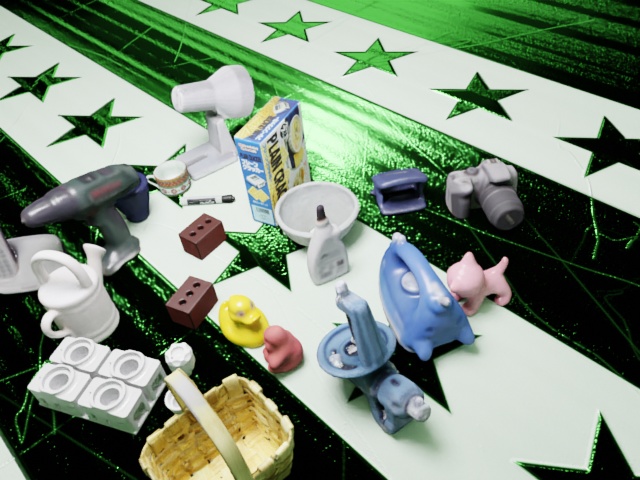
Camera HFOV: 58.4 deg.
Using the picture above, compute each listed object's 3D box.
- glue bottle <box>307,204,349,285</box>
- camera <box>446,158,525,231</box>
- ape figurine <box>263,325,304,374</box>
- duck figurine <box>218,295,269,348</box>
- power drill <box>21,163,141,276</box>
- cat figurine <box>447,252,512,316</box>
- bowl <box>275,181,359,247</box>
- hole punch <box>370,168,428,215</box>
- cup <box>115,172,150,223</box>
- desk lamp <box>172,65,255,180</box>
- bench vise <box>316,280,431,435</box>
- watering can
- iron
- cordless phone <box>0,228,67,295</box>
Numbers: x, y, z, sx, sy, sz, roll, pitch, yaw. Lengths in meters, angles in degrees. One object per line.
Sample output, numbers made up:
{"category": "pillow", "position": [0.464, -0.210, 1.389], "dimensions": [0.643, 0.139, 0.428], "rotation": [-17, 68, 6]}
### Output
{"category": "glue bottle", "position": [0.009, 0.004, 1.028], "dimensions": [0.078, 0.173, 0.037], "rotation": [-22, 46, -14]}
{"category": "camera", "position": [0.336, -0.088, 1.134], "dimensions": [0.143, 0.101, 0.136], "rotation": [-10, 44, -3]}
{"category": "ape figurine", "position": [-0.067, 0.170, 0.926], "dimensions": [0.076, 0.092, 0.078], "rotation": [6, 46, 13]}
{"category": "duck figurine", "position": [-0.136, 0.127, 0.983], "dimensions": [0.104, 0.086, 0.078], "rotation": [29, 55, 31]}
{"category": "power drill", "position": [-0.431, -0.036, 1.098], "dimensions": [0.075, 0.209, 0.230], "rotation": [22, 51, 27]}
{"category": "cat figurine", "position": [0.265, 0.066, 0.972], "dimensions": [0.128, 0.118, 0.067], "rotation": [-18, 45, -11]}
{"category": "bowl", "position": [-0.004, -0.039, 1.145], "dimensions": [0.167, 0.075, 0.167], "rotation": [-3, 44, 4]}
{"category": "hole punch", "position": [0.162, -0.117, 1.192], "dimensions": [0.108, 0.091, 0.101], "rotation": [-10, 44, -3]}
{"category": "cup", "position": [-0.416, -0.084, 1.228], "dimensions": [0.117, 0.095, 0.091], "rotation": [-4, 44, 4]}
{"category": "desk lamp", "position": [-0.246, -0.279, 1.322], "dimensions": [0.204, 0.214, 0.117], "rotation": [-32, 49, -23]}
{"category": "bench vise", "position": [0.082, 0.160, 0.825], "dimensions": [0.206, 0.220, 0.122], "rotation": [22, 51, 27]}
{"category": "watering can", "position": [-0.426, 0.082, 0.988], "dimensions": [0.101, 0.194, 0.172], "rotation": [-9, 44, -2]}
{"category": "iron", "position": [0.159, 0.068, 0.967], "dimensions": [0.119, 0.142, 0.257], "rotation": [-17, 45, -10]}
{"category": "cordless phone", "position": [-0.573, 0.012, 1.084], "dimensions": [0.147, 0.185, 0.094], "rotation": [-11, 44, -3]}
